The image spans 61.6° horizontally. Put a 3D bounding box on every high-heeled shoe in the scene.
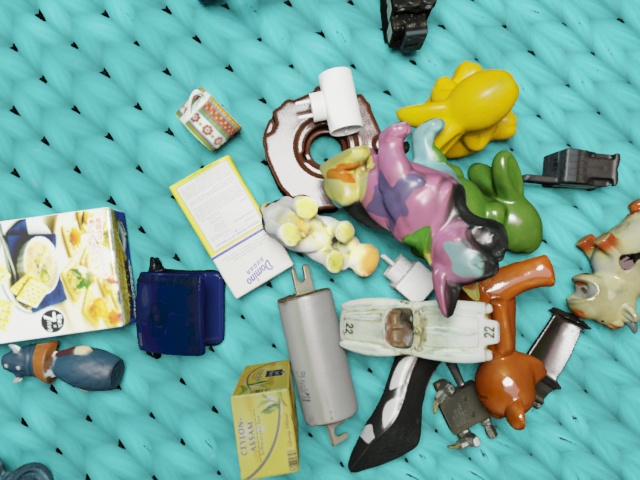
[{"bbox_3d":[0.101,0.197,0.738,0.086,0.145,0.248,27,116,-36],"label":"high-heeled shoe"}]

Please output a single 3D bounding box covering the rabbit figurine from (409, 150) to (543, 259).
[{"bbox_3d":[0.223,-0.034,0.731,0.170,0.121,0.159,8,82,-20],"label":"rabbit figurine"}]

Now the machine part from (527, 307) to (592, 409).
[{"bbox_3d":[0.314,0.158,0.749,0.084,0.039,0.139,36,89,5],"label":"machine part"}]

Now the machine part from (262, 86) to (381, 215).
[{"bbox_3d":[0.008,-0.124,0.740,0.179,0.056,0.179,0,88,0],"label":"machine part"}]

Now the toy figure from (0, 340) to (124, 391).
[{"bbox_3d":[-0.345,0.168,0.720,0.155,0.058,0.064,9,81,4],"label":"toy figure"}]

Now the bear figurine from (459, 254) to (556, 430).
[{"bbox_3d":[0.251,0.131,0.696,0.132,0.120,0.196,-17,79,-2],"label":"bear figurine"}]

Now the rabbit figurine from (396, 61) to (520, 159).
[{"bbox_3d":[0.181,-0.168,0.689,0.162,0.173,0.121,-23,93,-6],"label":"rabbit figurine"}]

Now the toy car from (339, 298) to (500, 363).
[{"bbox_3d":[0.117,0.109,0.662,0.202,0.056,0.073,-2,81,29],"label":"toy car"}]

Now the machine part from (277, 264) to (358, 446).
[{"bbox_3d":[-0.004,0.153,0.719,0.079,0.079,0.243,-12,89,-2],"label":"machine part"}]

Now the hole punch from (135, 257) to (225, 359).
[{"bbox_3d":[-0.191,0.094,0.713,0.116,0.092,0.142,-1,92,2],"label":"hole punch"}]

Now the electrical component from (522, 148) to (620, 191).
[{"bbox_3d":[0.336,-0.096,0.741,0.119,0.075,0.047,6,89,1],"label":"electrical component"}]

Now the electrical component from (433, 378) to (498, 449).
[{"bbox_3d":[0.195,0.237,0.738,0.078,0.045,0.102,-19,89,-1],"label":"electrical component"}]

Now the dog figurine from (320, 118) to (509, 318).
[{"bbox_3d":[0.109,-0.019,0.619,0.192,0.108,0.219,-24,82,40],"label":"dog figurine"}]

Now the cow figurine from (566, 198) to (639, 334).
[{"bbox_3d":[0.419,0.040,0.735,0.195,0.085,0.127,-36,87,-6],"label":"cow figurine"}]

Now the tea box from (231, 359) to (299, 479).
[{"bbox_3d":[-0.064,0.215,0.670,0.068,0.169,0.098,-8,87,-2],"label":"tea box"}]

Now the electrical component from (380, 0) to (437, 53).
[{"bbox_3d":[0.114,-0.326,0.719,0.058,0.115,0.134,-8,89,2],"label":"electrical component"}]

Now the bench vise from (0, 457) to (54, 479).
[{"bbox_3d":[-0.361,0.382,0.681,0.241,0.129,0.223,-6,86,6],"label":"bench vise"}]

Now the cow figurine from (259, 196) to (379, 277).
[{"bbox_3d":[-0.002,0.000,0.718,0.167,0.098,0.068,32,80,-33],"label":"cow figurine"}]
